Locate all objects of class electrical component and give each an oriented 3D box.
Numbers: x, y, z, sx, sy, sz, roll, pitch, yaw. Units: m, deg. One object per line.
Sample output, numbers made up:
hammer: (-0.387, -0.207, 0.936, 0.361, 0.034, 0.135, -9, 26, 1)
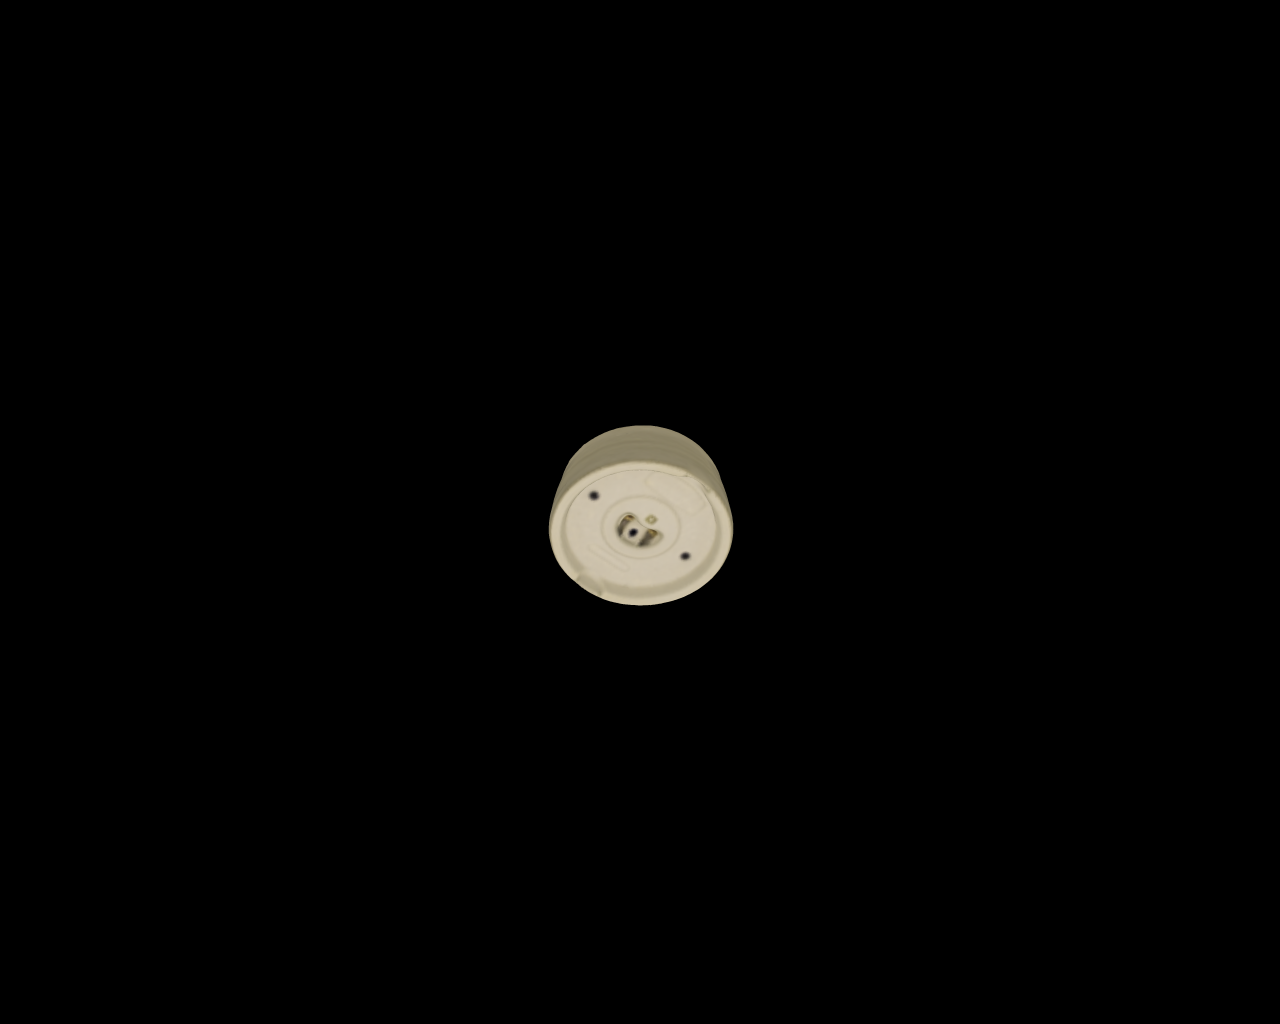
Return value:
electrical component: (0.001, -0.003, 0.650, 0.108, 0.108, 0.060, 0, 36, 0)
